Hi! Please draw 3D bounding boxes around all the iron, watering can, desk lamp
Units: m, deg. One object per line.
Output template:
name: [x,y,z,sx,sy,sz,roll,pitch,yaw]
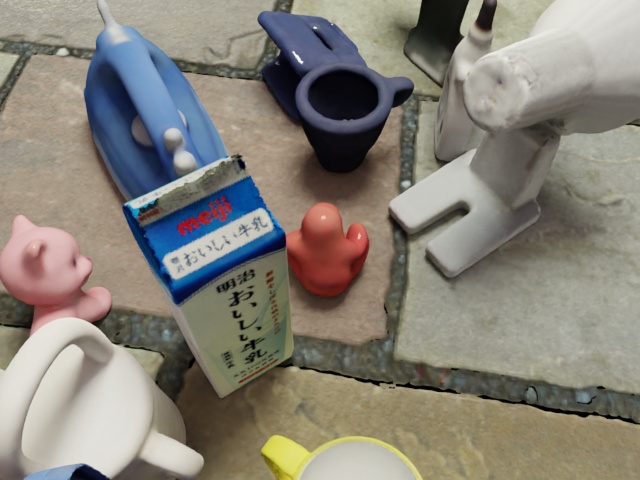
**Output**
iron: [-0.145,-0.099,0.530,0.119,0.141,0.257,-27,63,-15]
watering can: [-0.163,0.116,0.371,0.173,0.194,0.101,-2,59,-2]
desk lamp: [0.177,-0.094,0.490,0.203,0.213,0.117,-33,64,-18]

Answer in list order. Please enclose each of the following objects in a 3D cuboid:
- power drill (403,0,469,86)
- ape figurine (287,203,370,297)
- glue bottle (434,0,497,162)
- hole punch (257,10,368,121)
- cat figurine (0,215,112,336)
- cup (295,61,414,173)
power drill: [0.155,-0.266,0.595,0.076,0.208,0.229,-32,65,-18]
ape figurine: [0.005,0.002,0.501,0.077,0.092,0.076,9,59,5]
glue bottle: [0.142,-0.156,0.550,0.037,0.173,0.078,7,59,4]
hole punch: [-0.007,-0.203,0.624,0.101,0.091,0.108,-26,63,-15]
cat figurine: [-0.218,0.046,0.456,0.067,0.118,0.127,-4,59,-3]
cup: [0.034,-0.117,0.571,0.118,0.095,0.091,-18,61,-11]
